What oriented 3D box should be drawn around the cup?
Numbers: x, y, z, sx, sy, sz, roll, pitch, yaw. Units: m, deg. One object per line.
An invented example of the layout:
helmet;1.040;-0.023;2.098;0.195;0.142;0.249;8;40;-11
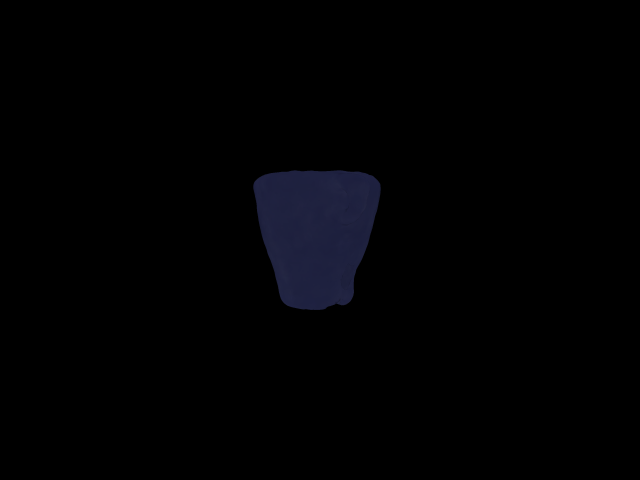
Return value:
cup;0.004;0.001;0.400;0.092;0.095;0.117;0;0;-23
